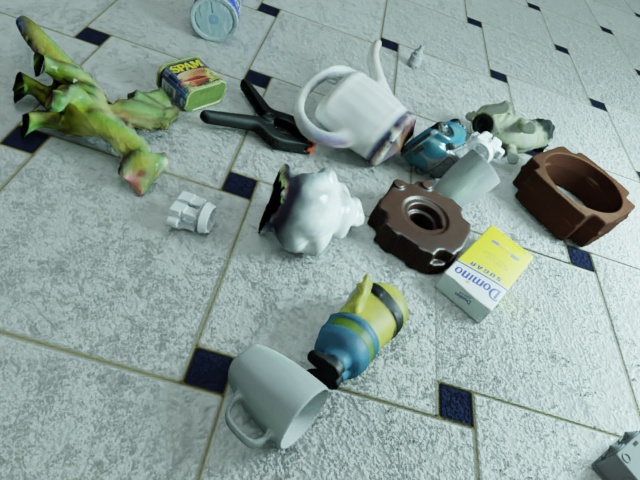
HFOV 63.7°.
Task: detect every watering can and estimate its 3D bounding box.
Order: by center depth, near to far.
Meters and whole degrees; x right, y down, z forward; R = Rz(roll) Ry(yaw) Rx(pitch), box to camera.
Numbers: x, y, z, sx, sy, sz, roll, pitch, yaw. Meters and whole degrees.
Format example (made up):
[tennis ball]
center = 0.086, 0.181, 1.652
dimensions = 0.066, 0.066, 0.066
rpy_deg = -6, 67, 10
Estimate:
[watering can]
center = 0.098, -0.278, 1.025
dimensions = 0.225, 0.102, 0.354
rpy_deg = 40, 56, 5

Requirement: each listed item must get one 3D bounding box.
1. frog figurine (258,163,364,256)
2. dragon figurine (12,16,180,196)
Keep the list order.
[frog figurine]
center = 0.002, -0.040, 0.793
dimensions = 0.159, 0.122, 0.139
rpy_deg = 16, 78, -20
[dragon figurine]
center = -0.360, -0.237, 0.861
dimensions = 0.242, 0.120, 0.418
rpy_deg = 5, 47, -41
